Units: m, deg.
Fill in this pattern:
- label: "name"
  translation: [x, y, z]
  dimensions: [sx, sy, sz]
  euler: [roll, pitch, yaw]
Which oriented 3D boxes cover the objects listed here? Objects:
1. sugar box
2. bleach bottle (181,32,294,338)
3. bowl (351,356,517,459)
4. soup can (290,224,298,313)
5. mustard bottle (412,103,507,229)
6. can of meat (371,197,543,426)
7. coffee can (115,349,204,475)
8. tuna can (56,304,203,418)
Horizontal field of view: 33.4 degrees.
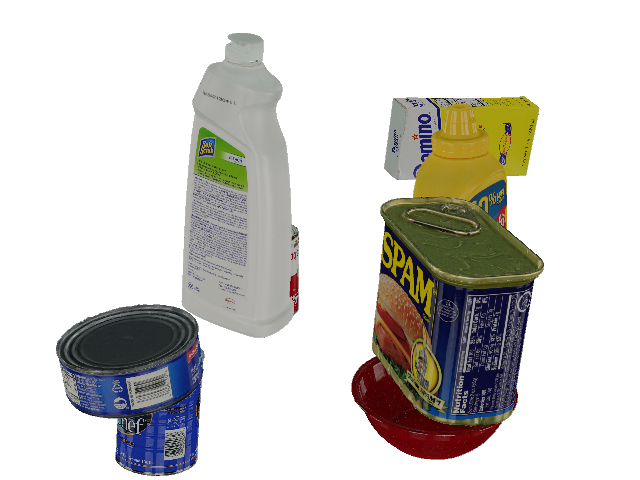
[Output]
- label: "sugar box"
  translation: [0.169, -0.123, 1.278]
  dimensions: [0.176, 0.093, 0.048]
  euler: [-5, 27, -20]
- label: "bleach bottle"
  translation: [-0.065, -0.048, 0.905]
  dimensions: [0.103, 0.251, 0.068]
  euler: [18, 28, 24]
- label: "bowl"
  translation: [0.111, 0.167, 1.050]
  dimensions: [0.162, 0.055, 0.162]
  euler: [0, 25, 0]
- label: "soup can"
  translation: [-0.060, 0.035, 1.267]
  dimensions: [0.068, 0.102, 0.068]
  euler: [1, 22, -1]
- label: "mustard bottle"
  translation: [0.104, -0.006, 0.788]
  dimensions: [0.058, 0.192, 0.096]
  euler: [12, 26, 37]
- label: "can of meat"
  translation: [0.065, 0.034, 0.547]
  dimensions: [0.057, 0.084, 0.102]
  euler: [-3, 24, -17]
- label: "coffee can"
  translation: [-0.197, 0.201, 1.307]
  dimensions: [0.103, 0.140, 0.103]
  euler: [5, 15, -1]
- label: "tuna can"
  translation: [-0.115, 0.073, 0.649]
  dimensions: [0.086, 0.034, 0.086]
  euler: [-5, 22, 2]
